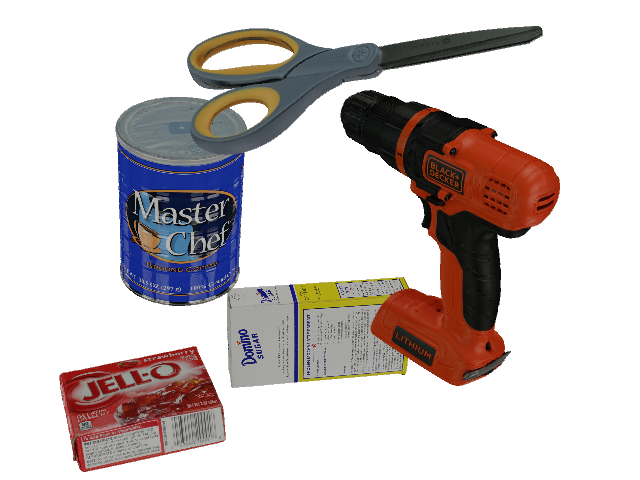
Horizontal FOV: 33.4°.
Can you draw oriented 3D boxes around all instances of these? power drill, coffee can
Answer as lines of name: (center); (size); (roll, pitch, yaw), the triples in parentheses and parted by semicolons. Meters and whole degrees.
power drill: (0.079, -0.003, 0.769); (0.057, 0.188, 0.185); (-23, 39, -34)
coffee can: (-0.114, -0.032, 0.875); (0.103, 0.140, 0.103); (4, 34, -3)

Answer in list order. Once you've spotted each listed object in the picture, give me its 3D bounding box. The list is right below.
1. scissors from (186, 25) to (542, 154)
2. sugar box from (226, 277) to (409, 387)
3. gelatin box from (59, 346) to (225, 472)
scissors: (0.012, -0.083, 0.581); (0.202, 0.096, 0.016); (6, -31, 23)
sugar box: (-0.002, 0.088, 1.037); (0.176, 0.093, 0.048); (-2, 26, -6)
gelatin box: (-0.109, 0.100, 0.646); (0.089, 0.030, 0.073); (-10, 25, -16)
